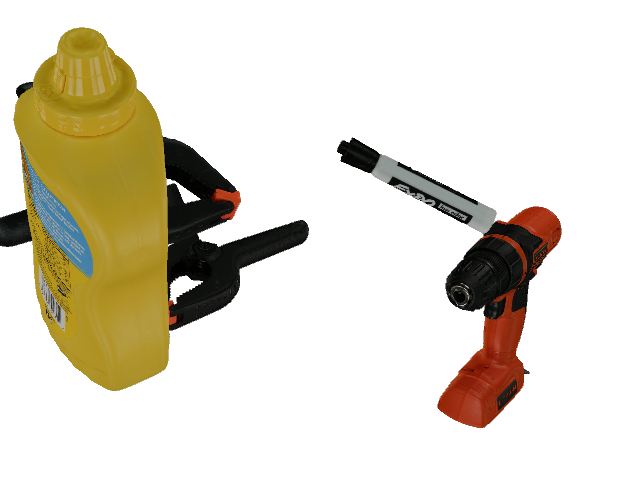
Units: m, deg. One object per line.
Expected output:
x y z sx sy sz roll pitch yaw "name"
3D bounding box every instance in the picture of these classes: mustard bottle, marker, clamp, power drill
-0.103 -0.018 0.486 0.058 0.096 0.192 -21 -32 -23 "mustard bottle"
0.067 -0.040 0.750 0.121 0.020 0.020 27 -4 -7 "marker"
-0.142 -0.050 0.741 0.171 0.120 0.039 4 -15 -18 "clamp"
-0.125 0.015 1.071 0.165 0.036 0.209 20 39 15 "clamp"
0.157 0.075 0.975 0.057 0.188 0.184 24 32 27 "power drill"
